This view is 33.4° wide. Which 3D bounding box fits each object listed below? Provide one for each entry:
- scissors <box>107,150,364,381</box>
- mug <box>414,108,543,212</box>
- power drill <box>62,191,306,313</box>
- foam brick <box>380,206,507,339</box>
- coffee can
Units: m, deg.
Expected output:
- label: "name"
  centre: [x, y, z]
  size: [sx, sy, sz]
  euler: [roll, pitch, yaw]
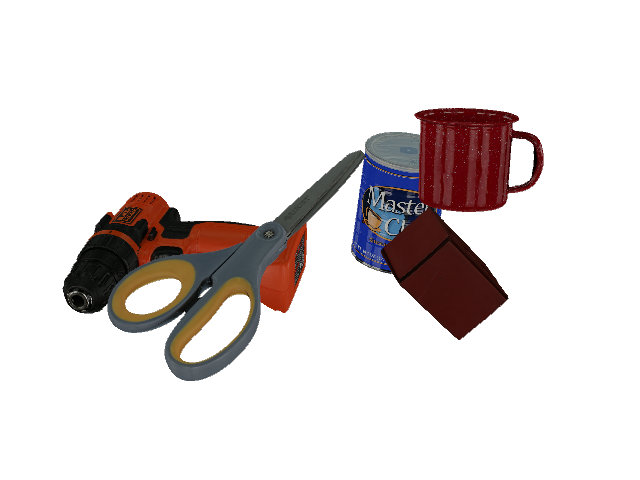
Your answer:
- label: "scissors"
  centre: [-0.051, 0.001, 0.628]
  size: [0.096, 0.016, 0.201]
  euler: [12, 45, 17]
- label: "mug"
  centre: [0.142, -0.073, 0.965]
  size: [0.117, 0.081, 0.093]
  euler: [4, 15, 13]
- label: "power drill"
  centre: [-0.113, 0.016, 0.931]
  size: [0.188, 0.057, 0.184]
  euler: [8, 29, 8]
- label: "foam brick"
  centre: [0.093, 0.025, 0.799]
  size: [0.078, 0.051, 0.053]
  euler: [43, 11, -29]
- label: "coffee can"
  centre: [0.095, -0.045, 1.271]
  size: [0.102, 0.140, 0.103]
  euler: [5, 28, -3]
